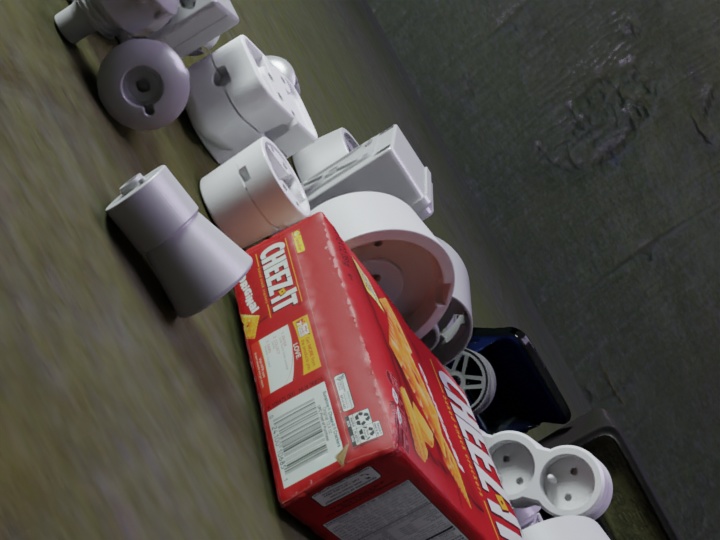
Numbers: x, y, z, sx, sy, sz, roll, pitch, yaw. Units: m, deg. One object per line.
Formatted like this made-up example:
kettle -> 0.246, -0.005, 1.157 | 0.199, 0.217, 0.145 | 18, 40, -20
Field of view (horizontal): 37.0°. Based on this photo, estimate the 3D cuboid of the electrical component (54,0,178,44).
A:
electrical component -> -0.130, -0.142, 0.563 | 0.048, 0.062, 0.048 | 57, 12, -19

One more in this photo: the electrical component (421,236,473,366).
electrical component -> 0.035, 0.028, 0.793 | 0.099, 0.099, 0.064 | 52, 20, -38

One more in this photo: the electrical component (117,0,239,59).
electrical component -> -0.112, -0.158, 0.678 | 0.047, 0.066, 0.077 | 63, 11, 12

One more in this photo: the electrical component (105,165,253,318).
electrical component -> -0.087, -0.016, 0.502 | 0.065, 0.044, 0.044 | 53, 13, -15

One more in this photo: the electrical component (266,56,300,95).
electrical component -> -0.070, -0.146, 0.897 | 0.048, 0.048, 0.062 | 65, 5, 19

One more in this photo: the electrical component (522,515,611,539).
electrical component -> 0.130, 0.214, 0.740 | 0.108, 0.108, 0.060 | 50, 10, -45

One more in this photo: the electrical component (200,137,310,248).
electrical component -> -0.065, -0.045, 0.655 | 0.055, 0.047, 0.055 | 57, 12, -19

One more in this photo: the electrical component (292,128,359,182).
electrical component -> -0.007, -0.075, 0.959 | 0.108, 0.060, 0.108 | 57, 12, -18

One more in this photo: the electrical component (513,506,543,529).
electrical component -> 0.122, 0.210, 0.830 | 0.057, 0.058, 0.078 | 65, 12, 6

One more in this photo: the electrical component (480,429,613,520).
electrical component -> 0.119, 0.152, 0.802 | 0.074, 0.138, 0.052 | 40, 63, -62

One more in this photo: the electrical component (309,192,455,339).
electrical component -> 0.000, 0.000, 0.690 | 0.108, 0.108, 0.060 | 51, 9, -42

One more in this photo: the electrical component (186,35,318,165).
electrical component -> -0.077, -0.106, 0.721 | 0.053, 0.059, 0.095 | 66, 12, 22

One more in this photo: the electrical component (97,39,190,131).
electrical component -> -0.115, -0.104, 0.586 | 0.048, 0.048, 0.062 | 57, 5, -18

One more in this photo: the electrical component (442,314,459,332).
electrical component -> 0.055, 0.022, 0.982 | 0.078, 0.063, 0.121 | 59, 11, -6

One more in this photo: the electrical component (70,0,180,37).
electrical component -> -0.138, -0.167, 0.617 | 0.055, 0.055, 0.047 | 63, 15, 11

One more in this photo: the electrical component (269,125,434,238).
electrical component -> -0.005, -0.048, 0.770 | 0.056, 0.109, 0.108 | 56, 12, -12
